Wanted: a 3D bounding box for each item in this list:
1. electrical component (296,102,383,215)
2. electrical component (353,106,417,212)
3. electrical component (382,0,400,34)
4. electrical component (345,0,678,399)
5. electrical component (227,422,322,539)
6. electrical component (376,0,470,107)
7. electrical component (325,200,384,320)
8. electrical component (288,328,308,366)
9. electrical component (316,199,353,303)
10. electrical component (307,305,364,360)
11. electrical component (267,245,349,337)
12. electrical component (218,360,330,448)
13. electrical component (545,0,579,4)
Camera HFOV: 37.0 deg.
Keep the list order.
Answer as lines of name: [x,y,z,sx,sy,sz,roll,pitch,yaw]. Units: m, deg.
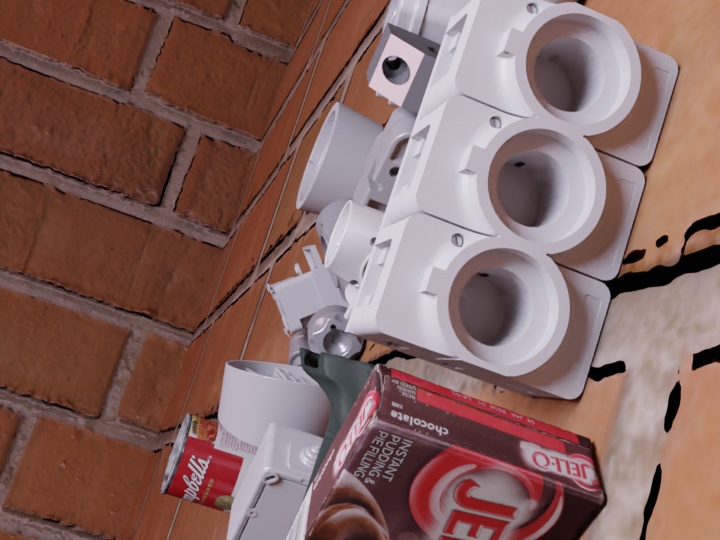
electrical component: [-0.013,-0.098,1.022,0.108,0.060,0.108,-160,90,-79]
electrical component: [0.033,-0.065,0.757,0.059,0.054,0.095,-87,20,-57]
electrical component: [0.056,-0.246,0.995,0.077,0.044,0.079,-93,25,-63]
electrical component: [0.064,-0.031,0.449,0.062,0.089,0.150,161,128,-76]
electrical component: [-0.046,0.149,0.732,0.061,0.062,0.096,-90,23,-61]
electrical component: [0.054,-0.178,0.800,0.113,0.057,0.078,108,176,-59]
electrical component: [0.015,0.005,0.657,0.044,0.077,0.079,-85,18,-54]
electrical component: [-0.045,0.080,0.930,0.061,0.035,0.035,-86,19,-47]
electrical component: [0.000,0.000,0.805,0.077,0.044,0.079,-115,12,-45]
electrical component: [-0.020,0.048,0.841,0.062,0.043,0.043,-110,42,-75]
electrical component: [-0.040,0.022,0.895,0.042,0.064,0.081,177,71,-78]
electrical component: [-0.054,0.093,0.789,0.099,0.099,0.064,-111,37,-74]
electrical component: [0.111,-0.173,0.595,0.055,0.045,0.045,124,162,-53]
